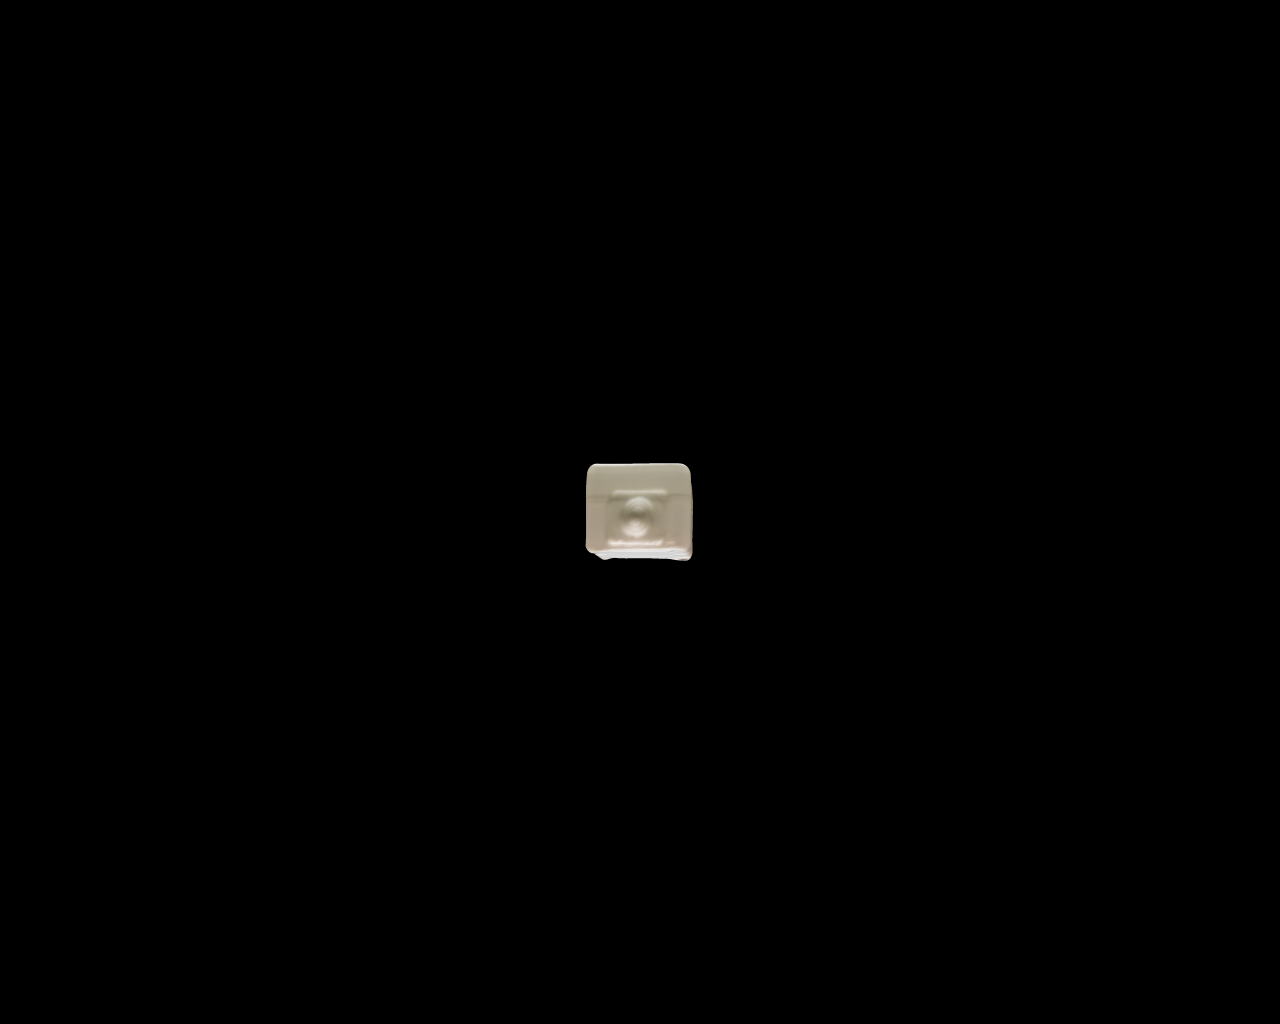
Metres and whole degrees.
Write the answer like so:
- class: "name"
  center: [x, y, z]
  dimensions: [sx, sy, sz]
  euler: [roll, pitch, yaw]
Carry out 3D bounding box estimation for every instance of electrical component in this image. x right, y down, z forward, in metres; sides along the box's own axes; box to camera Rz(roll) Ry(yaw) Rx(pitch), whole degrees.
- class: "electrical component"
  center: [0.001, -0.003, 0.650]
  dimensions: [0.062, 0.061, 0.096]
  euler: [0, -7, 4]
